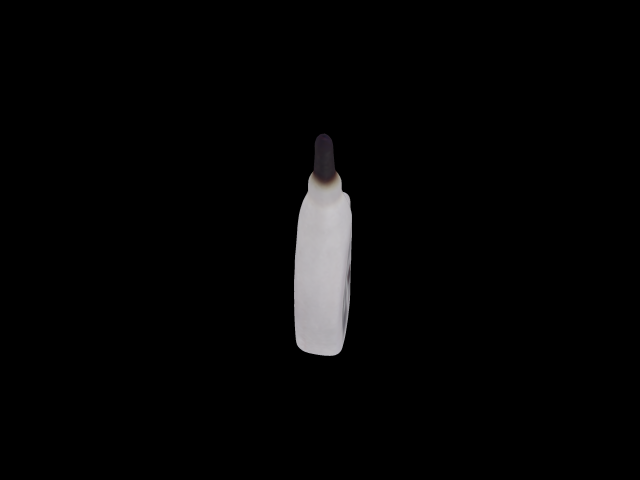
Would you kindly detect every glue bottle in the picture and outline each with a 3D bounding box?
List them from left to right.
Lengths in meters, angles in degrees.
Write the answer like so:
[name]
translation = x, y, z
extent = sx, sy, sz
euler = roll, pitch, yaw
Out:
[glue bottle]
translation = 0.004, 0.001, 0.400
extent = 0.037, 0.173, 0.078
euler = 6, 43, 7
